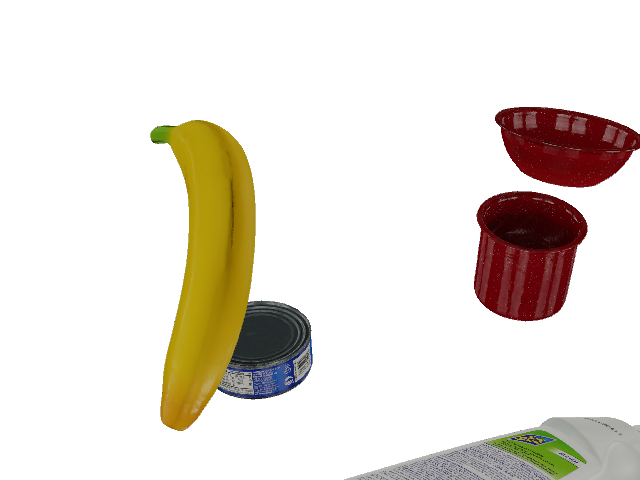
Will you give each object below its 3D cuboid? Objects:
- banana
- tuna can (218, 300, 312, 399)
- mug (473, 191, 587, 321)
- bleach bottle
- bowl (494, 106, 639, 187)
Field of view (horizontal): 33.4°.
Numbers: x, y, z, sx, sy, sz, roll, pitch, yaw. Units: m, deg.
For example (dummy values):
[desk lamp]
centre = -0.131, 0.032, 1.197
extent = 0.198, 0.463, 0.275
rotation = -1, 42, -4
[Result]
[banana]
centre = -0.063, 0.004, 0.590
extent = 0.037, 0.198, 0.070
rotation = 17, -39, -32
[tuna can]
centre = -0.049, 0.085, 0.828
extent = 0.086, 0.034, 0.086
rotation = -3, 31, 2
[mug]
centre = 0.178, 0.009, 0.935
extent = 0.093, 0.081, 0.117
rotation = 2, 35, 0
[bleach bottle]
centre = 0.110, 0.149, 0.593
extent = 0.250, 0.068, 0.103
rotation = -10, 21, -32
[bowl]
centre = 0.268, -0.100, 1.175
extent = 0.162, 0.055, 0.162
rotation = 6, 23, -3
